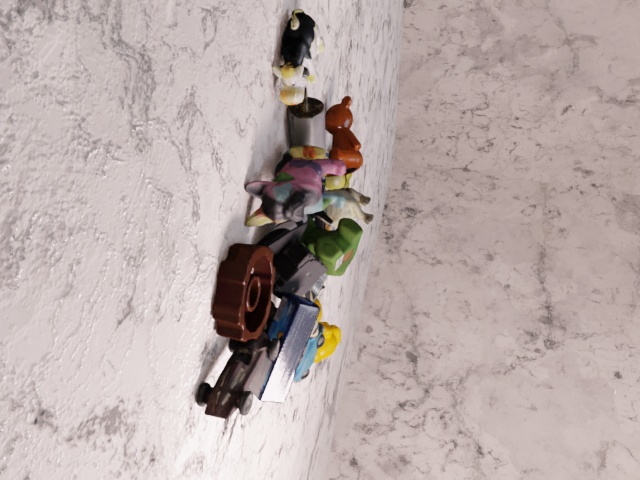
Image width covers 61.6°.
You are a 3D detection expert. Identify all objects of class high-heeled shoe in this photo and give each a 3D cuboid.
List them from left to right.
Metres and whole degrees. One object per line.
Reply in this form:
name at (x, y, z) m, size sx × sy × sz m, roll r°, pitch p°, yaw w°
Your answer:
high-heeled shoe at (-0.081, -0.048, 1.093) m, size 0.249 × 0.145 × 0.086 m, roll -25°, pitch 147°, yaw -43°

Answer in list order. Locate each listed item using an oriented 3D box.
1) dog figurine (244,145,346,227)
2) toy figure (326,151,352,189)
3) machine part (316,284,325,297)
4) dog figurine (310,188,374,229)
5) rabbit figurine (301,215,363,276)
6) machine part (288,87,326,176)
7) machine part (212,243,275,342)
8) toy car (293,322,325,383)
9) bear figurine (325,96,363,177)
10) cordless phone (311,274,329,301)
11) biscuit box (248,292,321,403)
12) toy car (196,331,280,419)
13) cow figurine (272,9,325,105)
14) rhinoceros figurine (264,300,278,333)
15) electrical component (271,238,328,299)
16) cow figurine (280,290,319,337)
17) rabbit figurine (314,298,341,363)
dog figurine at (-0.063, -0.099, 1.005) m, size 0.219 × 0.192 × 0.108 m, roll -20°, pitch 129°, yaw -37°
toy figure at (0.053, -0.210, 1.540) m, size 0.180 × 0.082 × 0.089 m, roll -63°, pitch 143°, yaw -38°
machine part at (0.000, 0.087, 1.475) m, size 0.138 × 0.039 × 0.084 m, roll -65°, pitch -148°, yaw 15°
dog figurine at (0.019, -0.097, 1.306) m, size 0.121 × 0.190 × 0.172 m, roll -54°, pitch -154°, yaw 15°
rabbit figurine at (-0.002, -0.004, 1.203) m, size 0.121 × 0.170 × 0.159 m, roll -45°, pitch 158°, yaw -23°
machine part at (-0.026, -0.210, 1.137) m, size 0.242 × 0.079 × 0.079 m, roll 86°, pitch 17°, yaw -46°
machine part at (-0.129, 0.087, 0.921) m, size 0.179 × 0.056 × 0.179 m, roll 8°, pitch 90°, yaw -78°
toy car at (-0.066, 0.261, 1.313) m, size 0.102 × 0.109 × 0.161 m, roll 33°, pitch 78°, yaw -53°
bear figurine at (0.041, -0.268, 1.387) m, size 0.132 × 0.120 × 0.196 m, roll -7°, pitch 79°, yaw -38°
cordless phone at (-0.033, 0.088, 1.333) m, size 0.184 × 0.089 × 0.146 m, roll -63°, pitch 147°, yaw -17°
biscuit box at (-0.069, 0.203, 1.022) m, size 0.062 × 0.059 × 0.202 m, roll 20°, pitch 94°, yaw -41°
toy car at (-0.136, 0.219, 0.910) m, size 0.202 × 0.089 × 0.053 m, roll -59°, pitch 157°, yaw -59°
cow figurine at (-0.041, -0.331, 0.975) m, size 0.098 × 0.068 × 0.167 m, roll 67°, pitch 30°, yaw -60°
rhinoceros figurine at (-0.100, 0.188, 1.105) m, size 0.190 × 0.073 × 0.112 m, roll 82°, pitch 22°, yaw -57°
electrical component at (-0.049, 0.069, 1.071) m, size 0.115 × 0.058 × 0.134 m, roll -44°, pitch 154°, yaw 1°
cow figurine at (-0.054, 0.122, 1.184) m, size 0.127 × 0.085 × 0.195 m, roll 111°, pitch -33°, yaw -74°
rabbit figurine at (-0.027, 0.247, 1.514) m, size 0.162 × 0.122 × 0.173 m, roll -34°, pitch 119°, yaw -63°
